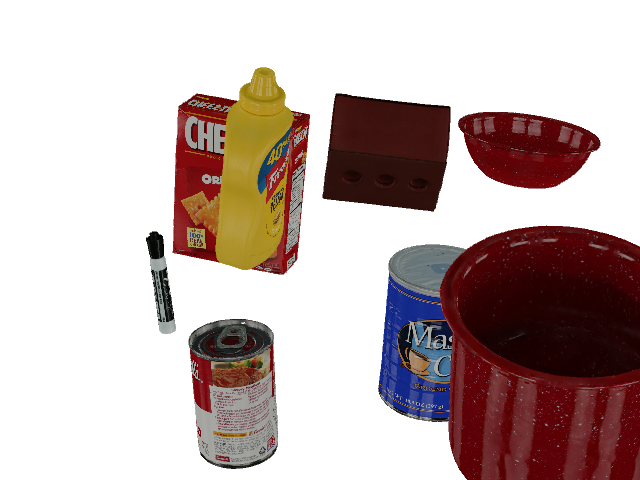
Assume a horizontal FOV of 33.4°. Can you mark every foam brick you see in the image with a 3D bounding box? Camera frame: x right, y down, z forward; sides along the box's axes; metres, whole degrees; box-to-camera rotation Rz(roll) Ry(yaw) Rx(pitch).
[{"bbox_3d":[0.043,-0.058,0.705,0.078,0.051,0.053,6,-37,-1],"label":"foam brick"}]

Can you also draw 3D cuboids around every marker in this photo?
[{"bbox_3d":[-0.178,0.047,1.188,0.020,0.121,0.020,-4,23,2],"label":"marker"}]

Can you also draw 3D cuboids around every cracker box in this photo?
[{"bbox_3d":[-0.109,-0.072,1.420,0.164,0.214,0.072,12,26,13],"label":"cracker box"}]

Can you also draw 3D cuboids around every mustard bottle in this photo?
[{"bbox_3d":[-0.059,-0.072,0.991,0.058,0.192,0.096,18,38,14],"label":"mustard bottle"}]

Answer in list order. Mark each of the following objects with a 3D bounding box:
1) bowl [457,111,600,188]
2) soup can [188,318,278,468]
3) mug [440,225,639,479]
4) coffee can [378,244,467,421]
[{"bbox_3d":[0.234,-0.100,1.221,0.162,0.055,0.162,5,22,-2],"label":"bowl"},{"bbox_3d":[-0.069,0.123,0.862,0.068,0.102,0.068,-2,23,1],"label":"soup can"},{"bbox_3d":[0.104,0.055,0.414,0.117,0.081,0.093,8,37,14],"label":"mug"},{"bbox_3d":[0.112,0.088,1.031,0.103,0.140,0.103,3,25,-1],"label":"coffee can"}]
